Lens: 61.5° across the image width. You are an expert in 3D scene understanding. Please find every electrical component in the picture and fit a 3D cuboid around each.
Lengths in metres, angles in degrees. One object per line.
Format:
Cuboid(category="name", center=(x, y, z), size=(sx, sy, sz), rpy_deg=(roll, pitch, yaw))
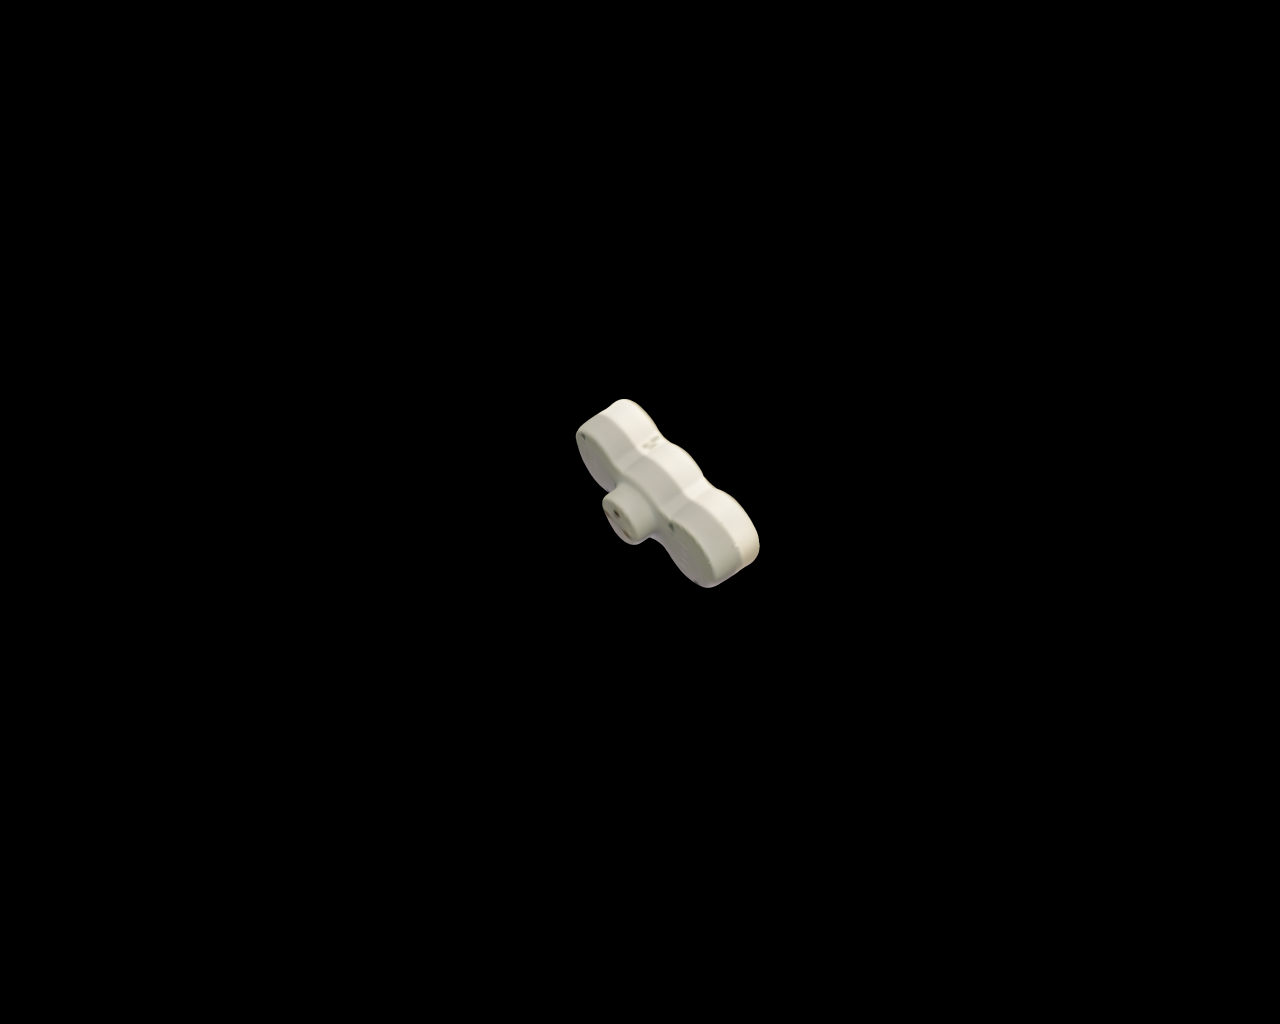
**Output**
Cuboid(category="electrical component", center=(0.001, -0.003, 0.650), size=(0.074, 0.138, 0.052), rpy_deg=(-33, -28, -20))
